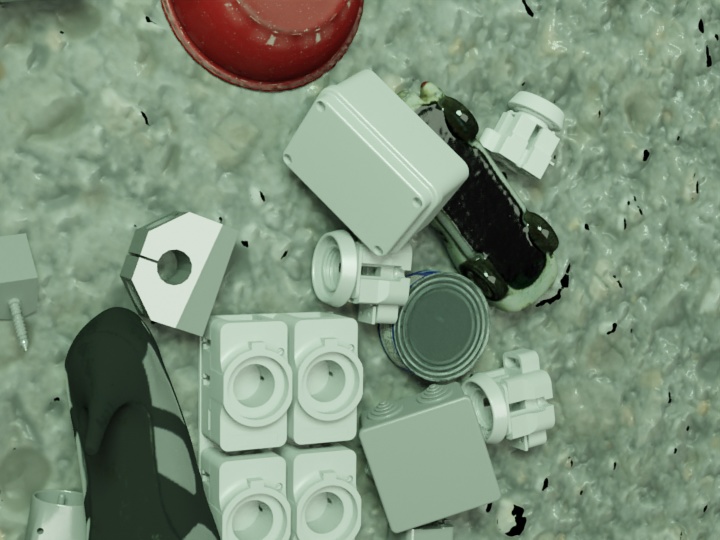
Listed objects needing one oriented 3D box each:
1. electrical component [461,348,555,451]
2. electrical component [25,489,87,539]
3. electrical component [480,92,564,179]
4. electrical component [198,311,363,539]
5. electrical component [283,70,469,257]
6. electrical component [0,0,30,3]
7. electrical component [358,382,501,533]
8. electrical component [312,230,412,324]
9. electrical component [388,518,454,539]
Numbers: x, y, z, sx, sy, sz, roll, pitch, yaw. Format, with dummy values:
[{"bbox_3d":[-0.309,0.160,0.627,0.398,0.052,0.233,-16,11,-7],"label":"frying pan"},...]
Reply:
[{"bbox_3d":[0.117,0.108,0.867,0.057,0.058,0.078,-10,98,-27],"label":"electrical component"},{"bbox_3d":[-0.191,0.195,0.738,0.079,0.043,0.077,9,90,-25],"label":"electrical component"},{"bbox_3d":[0.133,-0.109,0.865,0.066,0.048,0.055,29,89,-24],"label":"electrical component"},{"bbox_3d":[-0.059,0.127,0.785,0.105,0.060,0.186,-1,94,-25],"label":"electrical component"},{"bbox_3d":[0.009,-0.075,0.766,0.113,0.078,0.057,45,46,6],"label":"electrical component"},{"bbox_3d":[-0.226,-0.200,0.683,0.096,0.062,0.061,-19,102,-23],"label":"electrical component"},{"bbox_3d":[0.052,0.142,0.829,0.100,0.048,0.099,-18,103,1],"label":"electrical component"},{"bbox_3d":[0.000,0.000,0.805,0.057,0.058,0.078,4,92,-28],"label":"electrical component"},{"bbox_3d":[0.047,0.229,0.852,0.081,0.042,0.063,3,90,-26],"label":"electrical component"}]
